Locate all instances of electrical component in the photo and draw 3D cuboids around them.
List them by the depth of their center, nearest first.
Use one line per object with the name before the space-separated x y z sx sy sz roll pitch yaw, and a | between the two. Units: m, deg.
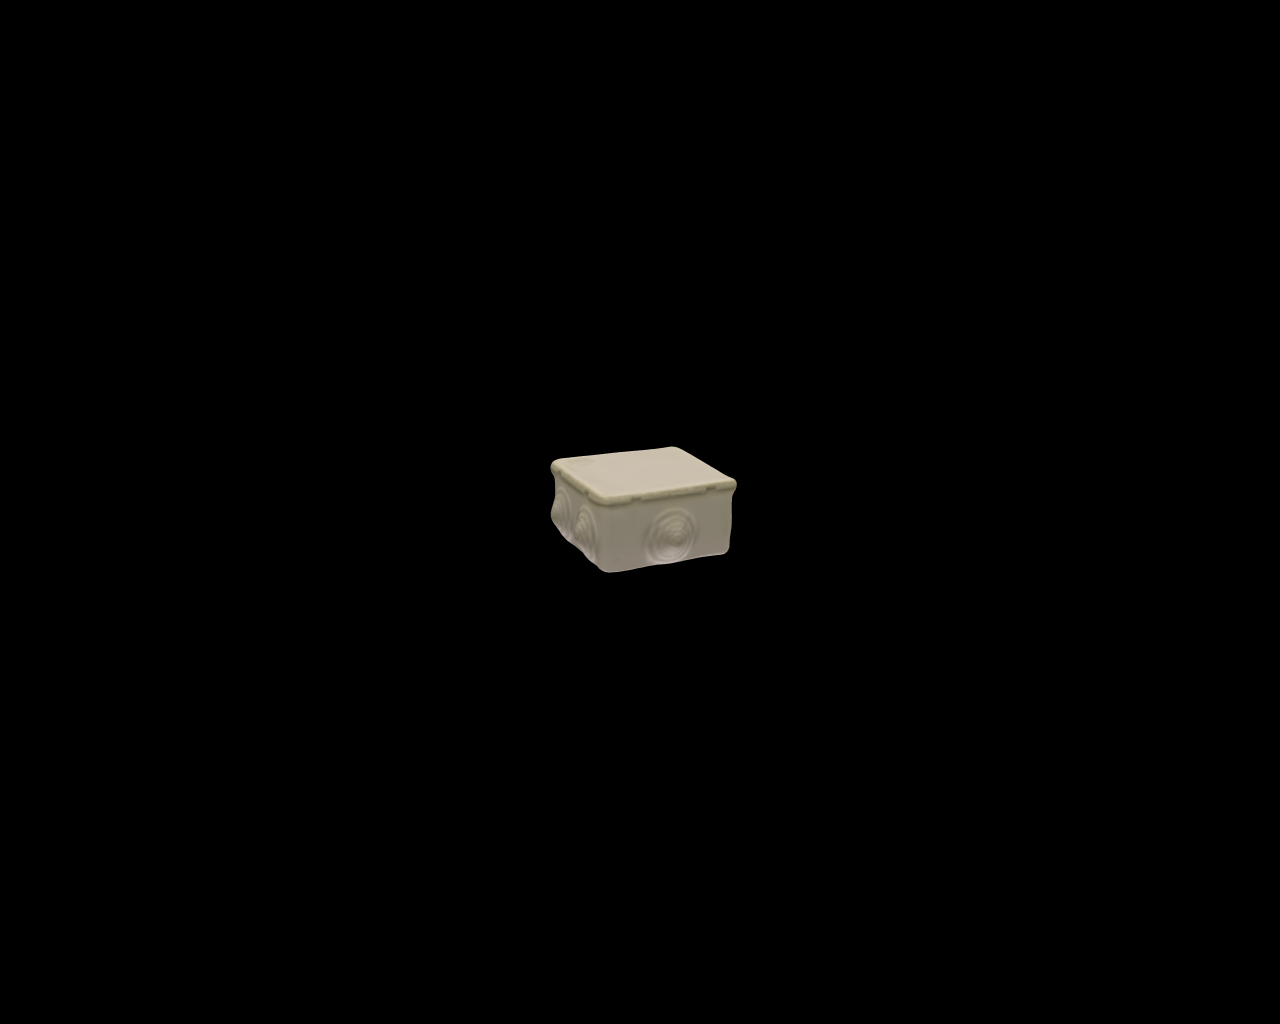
electrical component | 0.001 -0.003 0.650 0.100 0.048 0.100 -8 20 -22
